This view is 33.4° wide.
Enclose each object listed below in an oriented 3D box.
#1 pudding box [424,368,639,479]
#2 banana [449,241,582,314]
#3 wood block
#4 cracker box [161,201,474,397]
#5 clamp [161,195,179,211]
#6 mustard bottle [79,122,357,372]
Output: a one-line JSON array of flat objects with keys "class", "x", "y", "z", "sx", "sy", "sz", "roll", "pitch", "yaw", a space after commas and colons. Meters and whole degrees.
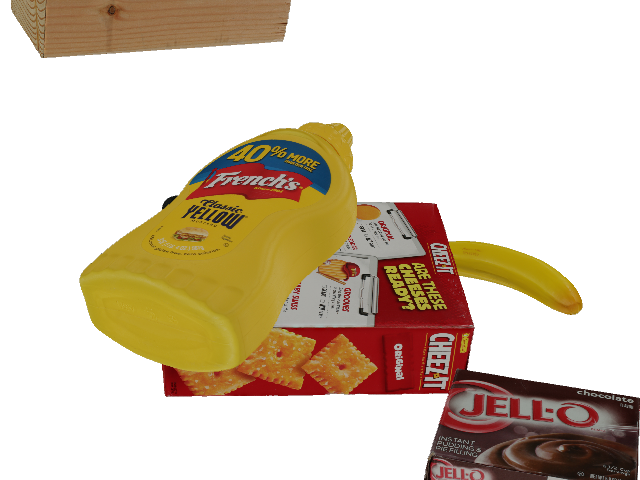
[{"class": "pudding box", "x": 0.123, "y": 0.118, "z": 0.611, "sx": 0.113, "sy": 0.039, "sz": 0.090, "roll": 9, "pitch": 28, "yaw": 13}, {"class": "banana", "x": 0.178, "y": 0.034, "z": 1.061, "sx": 0.198, "sy": 0.037, "sz": 0.069, "roll": 13, "pitch": 40, "yaw": 36}, {"class": "wood block", "x": -0.132, "y": -0.211, "z": 0.853, "sx": 0.205, "sy": 0.091, "sz": 0.090, "roll": -10, "pitch": 41, "yaw": -29}, {"class": "cracker box", "x": -0.008, "y": 0.041, "z": 0.800, "sx": 0.213, "sy": 0.072, "sz": 0.164, "roll": 1, "pitch": 34, "yaw": -5}, {"class": "clamp", "x": -0.138, "y": 0.022, "z": 1.002, "sx": 0.165, "sy": 0.036, "sz": 0.209, "roll": 25, "pitch": 36, "yaw": 29}, {"class": "mustard bottle", "x": -0.035, "y": -0.011, "z": 0.578, "sx": 0.096, "sy": 0.058, "sz": 0.191, "roll": 11, "pitch": 39, "yaw": 29}]
